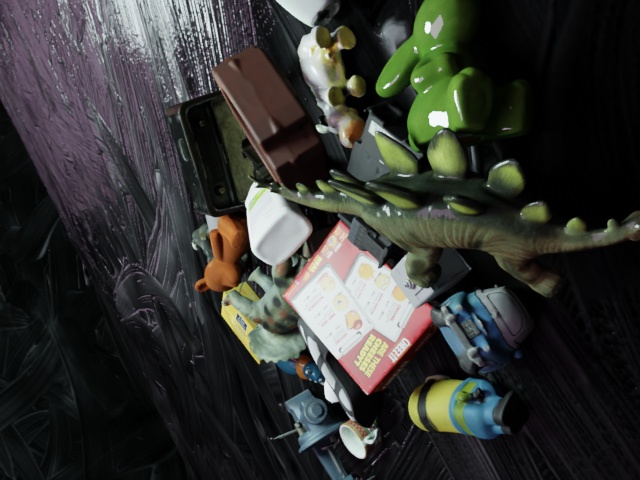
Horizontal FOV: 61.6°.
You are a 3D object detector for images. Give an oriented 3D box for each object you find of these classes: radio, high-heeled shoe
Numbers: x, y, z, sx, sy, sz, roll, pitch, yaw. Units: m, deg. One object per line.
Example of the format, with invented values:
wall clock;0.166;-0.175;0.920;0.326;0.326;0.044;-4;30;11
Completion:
radio;-0.199;-0.164;1.035;0.073;0.131;0.229;10;119;55
high-heeled shoe;0.031;0.247;0.999;0.145;0.086;0.248;22;136;38

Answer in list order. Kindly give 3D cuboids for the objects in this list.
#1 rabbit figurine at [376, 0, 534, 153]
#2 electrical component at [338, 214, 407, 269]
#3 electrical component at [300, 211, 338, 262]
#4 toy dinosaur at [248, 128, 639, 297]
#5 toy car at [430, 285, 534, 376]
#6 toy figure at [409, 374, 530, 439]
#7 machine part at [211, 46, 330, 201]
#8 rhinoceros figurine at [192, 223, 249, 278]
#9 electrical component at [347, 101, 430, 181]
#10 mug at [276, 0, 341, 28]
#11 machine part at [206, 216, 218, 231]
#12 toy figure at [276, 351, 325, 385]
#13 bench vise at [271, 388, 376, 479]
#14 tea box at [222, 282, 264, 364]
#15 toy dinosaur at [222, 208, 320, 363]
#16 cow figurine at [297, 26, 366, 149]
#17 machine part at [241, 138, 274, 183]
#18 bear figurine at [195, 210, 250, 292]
rabbit figurine;0.144;-0.188;0.587;0.159;0.121;0.170;-6;88;63
electrical component;0.080;-0.020;0.794;0.119;0.075;0.047;49;144;29
electrical component;-0.001;-0.002;0.916;0.045;0.078;0.102;24;139;65
toy dinosaur;0.115;-0.035;0.604;0.472;0.105;0.198;2;148;40
toy car;0.206;0.100;0.659;0.103;0.161;0.109;-35;68;13
toy figure;0.203;0.240;0.772;0.180;0.089;0.082;-10;96;59
machine part;-0.069;-0.175;0.818;0.201;0.087;0.201;59;177;17
rhinoceros figurine;-0.236;0.020;1.272;0.191;0.073;0.112;36;148;34
electrical component;0.098;-0.101;0.728;0.115;0.058;0.134;48;144;28
mug;-0.013;-0.347;0.718;0.109;0.081;0.107;-38;85;23
machine part;-0.219;-0.101;1.157;0.079;0.079;0.243;17;123;49
toy figure;-0.039;0.269;1.161;0.155;0.064;0.057;4;84;50
bench vise;0.005;0.438;1.158;0.241;0.129;0.223;57;149;21
tea box;-0.161;0.195;1.276;0.170;0.068;0.098;46;143;29
toy dinosaur;-0.056;0.106;1.037;0.192;0.131;0.404;43;135;3
cow figurine;0.014;-0.210;0.765;0.098;0.068;0.167;6;112;59
machine part;-0.101;-0.149;0.972;0.139;0.084;0.039;48;176;44
bear figurine;-0.179;0.040;1.116;0.132;0.120;0.195;36;115;43
